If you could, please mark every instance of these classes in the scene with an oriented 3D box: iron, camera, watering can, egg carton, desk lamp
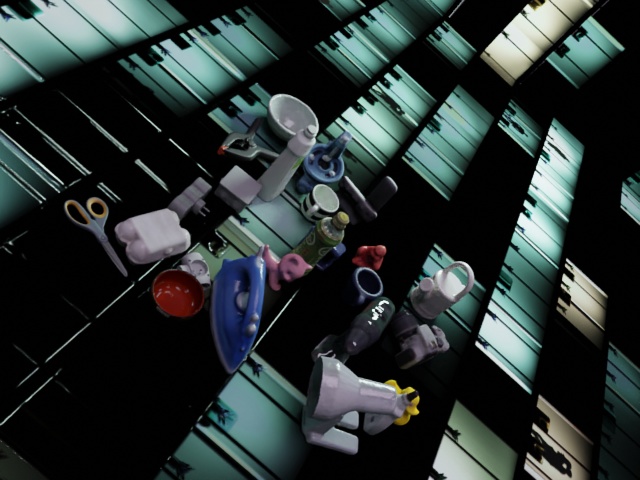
[{"bbox_3d":[-0.156,0.140,1.214,0.119,0.141,0.258,18,49,-26],"label":"iron"},{"bbox_3d":[0.250,0.244,1.475,0.144,0.100,0.136,-9,64,-41],"label":"camera"},{"bbox_3d":[0.338,0.133,1.559,0.173,0.193,0.101,-21,72,-45],"label":"watering can"},{"bbox_3d":[-0.355,-0.005,1.226,0.151,0.069,0.107,-23,74,-45],"label":"egg carton"},{"bbox_3d":[0.043,0.334,1.162,0.204,0.213,0.118,23,46,-21],"label":"desk lamp"}]

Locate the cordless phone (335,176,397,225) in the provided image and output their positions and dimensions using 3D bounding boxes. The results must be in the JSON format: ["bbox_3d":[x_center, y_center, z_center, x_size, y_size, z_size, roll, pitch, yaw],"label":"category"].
[{"bbox_3d":[0.133,-0.142,1.622,0.147,0.184,0.094,50,43,6],"label":"cordless phone"}]

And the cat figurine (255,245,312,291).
[{"bbox_3d":[-0.089,0.057,1.347,0.128,0.117,0.067,36,43,-9],"label":"cat figurine"}]

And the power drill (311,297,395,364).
[{"bbox_3d":[0.073,0.220,1.277,0.075,0.208,0.230,47,43,3],"label":"power drill"}]

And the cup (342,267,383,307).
[{"bbox_3d":[0.095,0.137,1.442,0.092,0.094,0.118,36,43,-9],"label":"cup"}]

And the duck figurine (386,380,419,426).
[{"bbox_3d":[0.193,0.373,1.342,0.078,0.086,0.104,-7,63,-41],"label":"duck figurine"}]

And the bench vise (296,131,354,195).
[{"bbox_3d":[0.024,-0.248,1.595,0.122,0.219,0.207,26,46,-19],"label":"bench vise"}]

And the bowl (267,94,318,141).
[{"bbox_3d":[-0.092,-0.344,1.688,0.168,0.074,0.167,21,48,-24],"label":"bowl"}]

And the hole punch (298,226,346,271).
[{"bbox_3d":[0.014,0.005,1.485,0.108,0.091,0.101,46,42,1],"label":"hole punch"}]

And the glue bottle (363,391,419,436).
[{"bbox_3d":[0.159,0.367,1.255,0.037,0.172,0.078,31,44,-14],"label":"glue bottle"}]

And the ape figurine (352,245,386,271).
[{"bbox_3d":[0.143,0.044,1.554,0.076,0.092,0.077,-7,63,-41],"label":"ape figurine"}]
